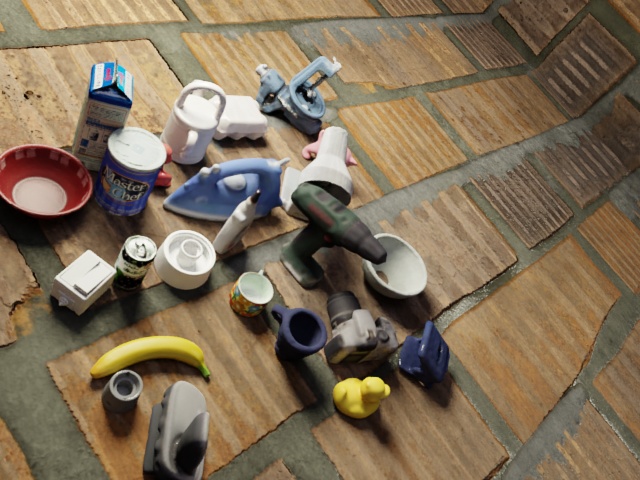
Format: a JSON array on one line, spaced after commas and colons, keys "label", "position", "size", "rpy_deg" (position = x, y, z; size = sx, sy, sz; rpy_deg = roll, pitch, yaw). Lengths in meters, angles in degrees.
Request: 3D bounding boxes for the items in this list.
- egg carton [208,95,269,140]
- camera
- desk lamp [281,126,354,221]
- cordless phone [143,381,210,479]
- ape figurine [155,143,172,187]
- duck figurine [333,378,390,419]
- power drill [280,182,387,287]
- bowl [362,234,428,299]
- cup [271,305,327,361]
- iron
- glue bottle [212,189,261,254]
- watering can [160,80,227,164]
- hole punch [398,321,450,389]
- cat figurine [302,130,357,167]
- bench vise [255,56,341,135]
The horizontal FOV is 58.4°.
[{"label": "egg carton", "position": [-0.200, -0.289, 1.359], "size": [0.151, 0.069, 0.107], "rpy_deg": [-10, 63, -39]}, {"label": "camera", "position": [0.078, 0.170, 1.161], "size": [0.144, 0.100, 0.136], "rpy_deg": [3, 55, -32]}, {"label": "desk lamp", "position": [-0.006, -0.136, 1.266], "size": [0.118, 0.213, 0.203], "rpy_deg": [21, 47, -19]}, {"label": "cordless phone", "position": [-0.187, 0.269, 0.840], "size": [0.094, 0.184, 0.147], "rpy_deg": [13, 50, -26]}, {"label": "ape figurine", "position": [-0.324, -0.157, 1.152], "size": [0.076, 0.092, 0.077], "rpy_deg": [12, 50, -27]}, {"label": "duck figurine", "position": [0.083, 0.288, 1.082], "size": [0.105, 0.086, 0.077], "rpy_deg": [12, 50, -27]}, {"label": "power drill", "position": [0.011, 0.004, 1.170], "size": [0.229, 0.208, 0.076], "rpy_deg": [49, 44, 9]}, {"label": "bowl", "position": [0.159, 0.072, 1.315], "size": [0.168, 0.074, 0.167], "rpy_deg": [19, 48, -22]}, {"label": "cup", "position": [-0.056, 0.178, 1.067], "size": [0.118, 0.094, 0.092], "rpy_deg": [40, 44, -1]}, {"label": "iron", "position": [-0.184, -0.120, 1.183], "size": [0.259, 0.141, 0.118], "rpy_deg": [-9, 62, -39]}, {"label": "glue bottle", "position": [-0.153, -0.043, 1.120], "size": [0.037, 0.173, 0.078], "rpy_deg": [40, 44, 0]}, {"label": "watering can", "position": [-0.264, -0.264, 1.205], "size": [0.101, 0.193, 0.172], "rpy_deg": [-4, 59, -37]}, {"label": "hole punch", "position": [0.235, 0.243, 1.219], "size": [0.101, 0.091, 0.109], "rpy_deg": [34, 44, -7]}, {"label": "cat figurine", "position": [0.029, -0.215, 1.423], "size": [0.067, 0.117, 0.127], "rpy_deg": [-20, 69, -43]}, {"label": "bench vise", "position": [-0.056, -0.380, 1.422], "size": [0.208, 0.219, 0.121], "rpy_deg": [18, 48, -22]}]
